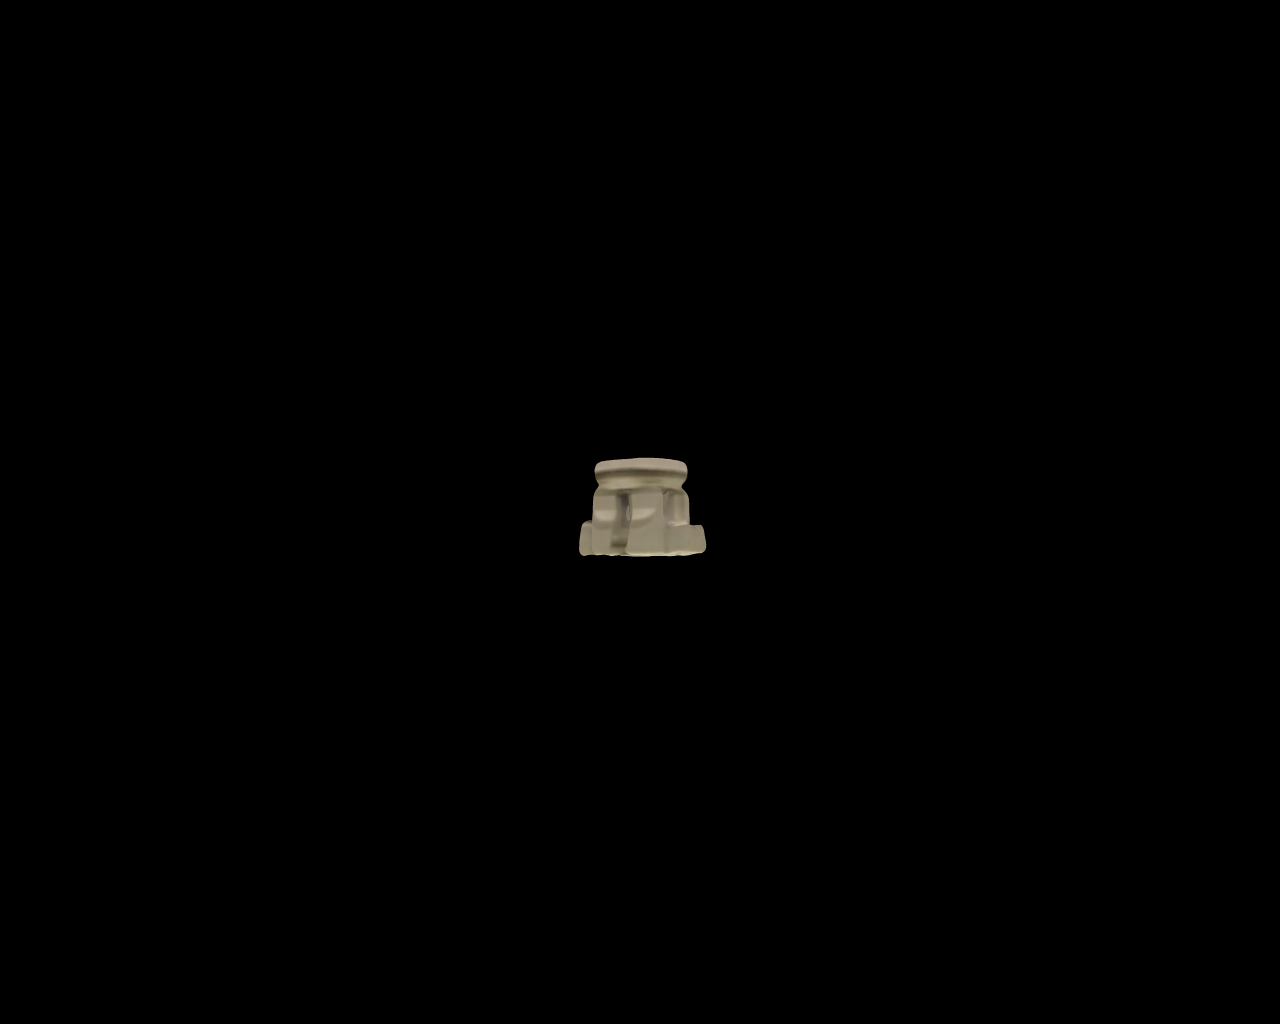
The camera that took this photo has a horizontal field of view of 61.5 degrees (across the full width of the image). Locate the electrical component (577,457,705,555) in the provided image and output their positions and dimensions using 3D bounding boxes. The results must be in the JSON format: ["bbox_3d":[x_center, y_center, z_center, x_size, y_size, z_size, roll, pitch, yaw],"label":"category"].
[{"bbox_3d":[0.001,-0.003,0.650,0.078,0.057,0.058,-2,-4,31],"label":"electrical component"}]
